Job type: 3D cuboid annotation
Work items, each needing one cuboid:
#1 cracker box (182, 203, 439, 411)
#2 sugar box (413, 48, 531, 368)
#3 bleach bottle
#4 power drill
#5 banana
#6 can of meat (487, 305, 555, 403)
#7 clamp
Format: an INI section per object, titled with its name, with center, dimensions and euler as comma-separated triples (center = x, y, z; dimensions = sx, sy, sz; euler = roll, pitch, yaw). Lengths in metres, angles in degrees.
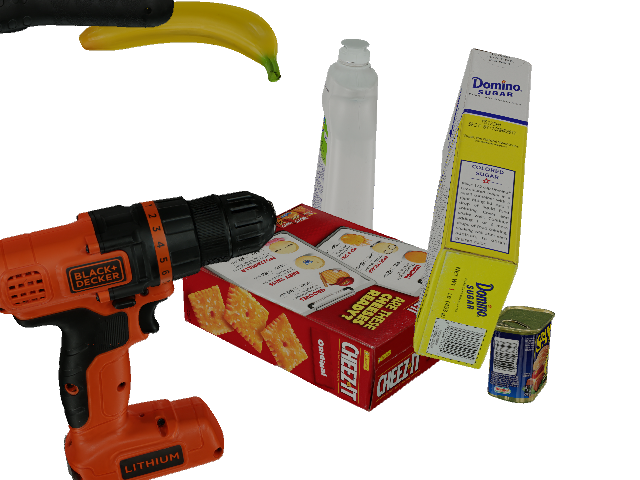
[cracker box]
center = 0.010, 0.052, 0.941
dimensions = 0.214, 0.072, 0.163
euler = 22, 34, 34
[sugar box]
center = 0.092, -0.023, 0.627
dimensions = 0.048, 0.176, 0.093
euler = 14, -42, 4
[bleach bottle]
center = 0.027, -0.079, 1.098
dimensions = 0.068, 0.251, 0.102
euler = -1, 28, -10
[power drill]
center = -0.111, 0.063, 0.692
dimensions = 0.184, 0.188, 0.057
euler = -12, 28, -13
[banana]
center = -0.118, -0.187, 0.958
dimensions = 0.198, 0.037, 0.069
euler = 11, 47, 17
[can of meat]
center = 0.221, 0.125, 1.182
dimensions = 0.058, 0.084, 0.102
euler = 7, 12, 24
[clamp]
center = -0.175, -0.142, 0.608
dimensions = 0.171, 0.039, 0.120
euler = -5, 23, -12
